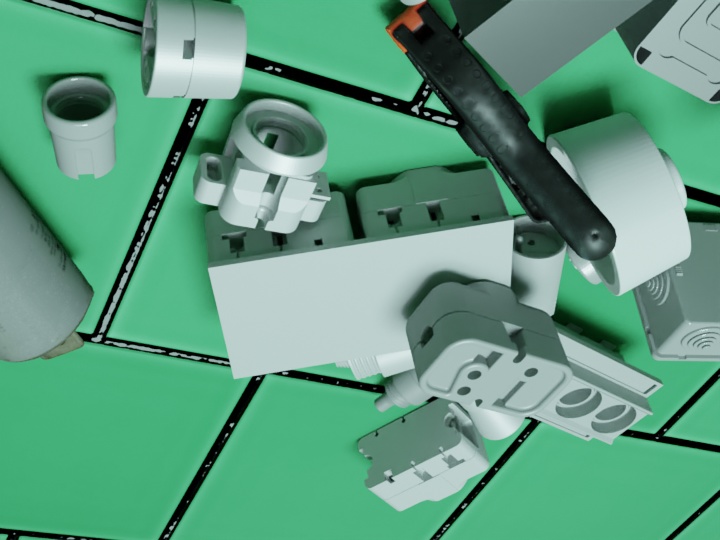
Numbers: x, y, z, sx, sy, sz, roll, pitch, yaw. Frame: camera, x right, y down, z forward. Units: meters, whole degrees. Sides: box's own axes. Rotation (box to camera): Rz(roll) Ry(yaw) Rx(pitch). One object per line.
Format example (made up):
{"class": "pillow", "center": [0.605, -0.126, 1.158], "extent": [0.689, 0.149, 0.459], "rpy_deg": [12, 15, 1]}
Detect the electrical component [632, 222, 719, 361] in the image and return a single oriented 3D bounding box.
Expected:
{"class": "electrical component", "center": [0.241, 0.013, 0.743], "extent": [0.100, 0.099, 0.048], "rpy_deg": [2, 147, -15]}

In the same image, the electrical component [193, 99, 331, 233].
{"class": "electrical component", "center": [-0.052, -0.062, 0.630], "extent": [0.078, 0.058, 0.057], "rpy_deg": [9, 134, -21]}

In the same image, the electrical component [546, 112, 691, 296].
{"class": "electrical component", "center": [0.165, -0.045, 0.663], "extent": [0.060, 0.108, 0.108], "rpy_deg": [-23, 135, 3]}

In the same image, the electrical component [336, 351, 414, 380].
{"class": "electrical component", "center": [0.021, 0.053, 0.772], "extent": [0.081, 0.043, 0.043], "rpy_deg": [-18, 136, 5]}

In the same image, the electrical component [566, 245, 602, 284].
{"class": "electrical component", "center": [0.175, -0.023, 0.732], "extent": [0.078, 0.040, 0.040], "rpy_deg": [-36, 131, 22]}

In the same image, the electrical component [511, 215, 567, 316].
{"class": "electrical component", "center": [0.117, 0.006, 0.745], "extent": [0.043, 0.043, 0.081], "rpy_deg": [-7, 136, -6]}

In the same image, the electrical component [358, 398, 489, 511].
{"class": "electrical component", "center": [0.053, 0.151, 0.872], "extent": [0.089, 0.050, 0.056], "rpy_deg": [-30, 133, 18]}

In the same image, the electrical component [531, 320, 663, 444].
{"class": "electrical component", "center": [0.157, 0.079, 0.814], "extent": [0.121, 0.063, 0.079], "rpy_deg": [25, 124, -32]}

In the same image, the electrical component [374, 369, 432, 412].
{"class": "electrical component", "center": [0.036, 0.088, 0.817], "extent": [0.061, 0.035, 0.035], "rpy_deg": [-38, 130, 27]}

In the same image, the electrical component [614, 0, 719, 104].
{"class": "electrical component", "center": [0.199, -0.159, 0.589], "extent": [0.078, 0.057, 0.113], "rpy_deg": [19, 128, -28]}

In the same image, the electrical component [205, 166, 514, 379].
{"class": "electrical component", "center": [0.000, 0.000, 0.701], "extent": [0.186, 0.060, 0.105], "rpy_deg": [-9, 136, -4]}

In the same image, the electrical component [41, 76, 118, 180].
{"class": "electrical component", "center": [-0.156, -0.079, 0.603], "extent": [0.040, 0.040, 0.046], "rpy_deg": [-3, 141, -10]}

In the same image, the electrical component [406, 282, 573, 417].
{"class": "electrical component", "center": [0.080, 0.048, 0.679], "extent": [0.095, 0.059, 0.053], "rpy_deg": [17, 128, -27]}

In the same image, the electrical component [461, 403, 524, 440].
{"class": "electrical component", "center": [0.095, 0.097, 0.835], "extent": [0.044, 0.044, 0.065], "rpy_deg": [-30, 128, 17]}

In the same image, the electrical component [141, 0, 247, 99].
{"class": "electrical component", "center": [-0.088, -0.117, 0.569], "extent": [0.047, 0.055, 0.055], "rpy_deg": [2, 134, -20]}
